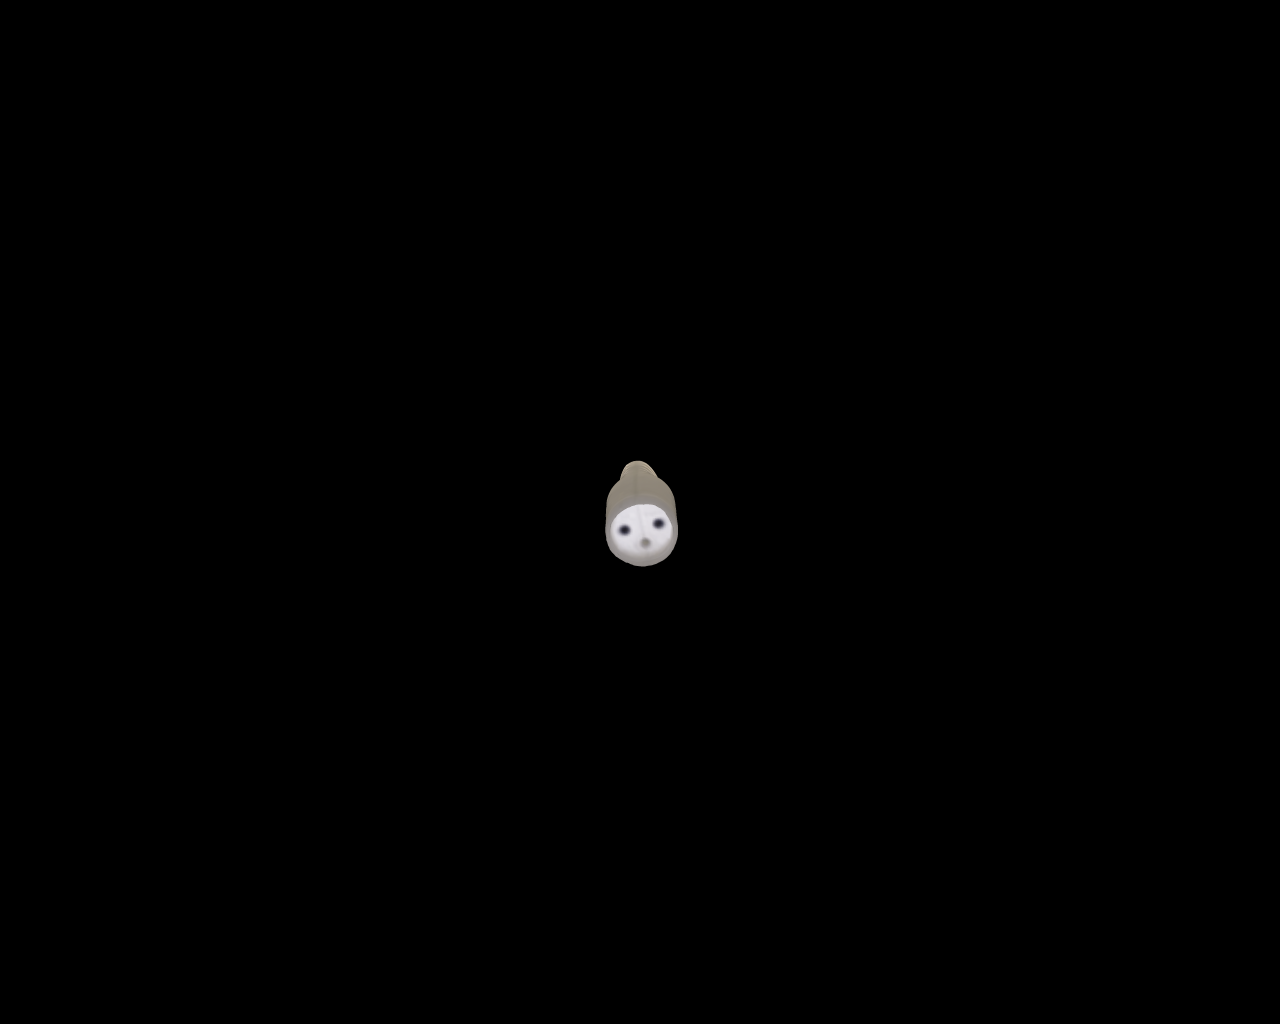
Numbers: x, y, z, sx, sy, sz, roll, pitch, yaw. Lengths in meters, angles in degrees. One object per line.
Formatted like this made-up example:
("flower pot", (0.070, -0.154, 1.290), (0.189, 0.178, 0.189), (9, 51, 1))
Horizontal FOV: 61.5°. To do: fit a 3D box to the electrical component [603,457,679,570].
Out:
("electrical component", (0.001, -0.003, 0.650), (0.043, 0.043, 0.081), (0, 24, 0))
